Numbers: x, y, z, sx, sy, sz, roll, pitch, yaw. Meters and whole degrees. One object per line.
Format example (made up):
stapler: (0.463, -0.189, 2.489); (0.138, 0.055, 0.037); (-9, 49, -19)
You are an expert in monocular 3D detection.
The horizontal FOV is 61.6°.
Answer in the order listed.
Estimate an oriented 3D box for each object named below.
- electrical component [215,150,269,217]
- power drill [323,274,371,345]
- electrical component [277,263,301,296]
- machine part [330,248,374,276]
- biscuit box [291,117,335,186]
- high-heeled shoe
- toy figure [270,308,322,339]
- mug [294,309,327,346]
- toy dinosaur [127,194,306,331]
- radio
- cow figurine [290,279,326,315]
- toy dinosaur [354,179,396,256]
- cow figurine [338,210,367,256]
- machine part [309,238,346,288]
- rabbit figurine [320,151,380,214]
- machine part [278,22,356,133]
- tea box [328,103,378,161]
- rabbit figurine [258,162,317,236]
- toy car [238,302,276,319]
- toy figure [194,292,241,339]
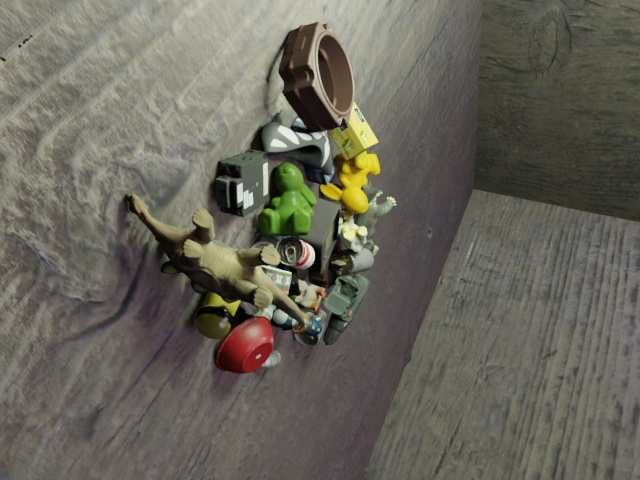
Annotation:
electrical component: (-0.160, -0.115, 1.100); (0.134, 0.058, 0.114); (-38, 135, -55)
power drill: (0.067, 0.195, 1.550); (0.232, 0.086, 0.207); (-57, 158, -10)
electrical component: (-0.092, 0.089, 1.334); (0.119, 0.075, 0.047); (-108, -172, -49)
machine part: (0.100, 0.064, 1.627); (0.243, 0.079, 0.079); (-2, 106, -65)
biscuit box: (-0.012, -0.228, 1.358); (0.059, 0.063, 0.202); (-60, 152, -28)
high-heeled shoe: (-0.046, -0.188, 1.229); (0.248, 0.086, 0.145); (43, 44, -38)
toy figure: (-0.069, 0.209, 1.377); (0.058, 0.155, 0.064); (-31, 133, -62)
mug: (-0.021, 0.244, 1.604); (0.107, 0.081, 0.109); (-54, 162, -55)
toy dinosaur: (-0.160, 0.061, 0.981); (0.471, 0.199, 0.105); (40, 63, -29)
radio: (-0.003, -0.004, 1.431); (0.229, 0.073, 0.131); (88, 24, -67)
cow figurine: (-0.055, 0.140, 1.439); (0.194, 0.127, 0.085); (67, 42, -76)
toy dinosaur: (0.130, -0.035, 1.742); (0.192, 0.131, 0.404); (-16, 124, -50)
cow figurine: (0.074, -0.034, 1.563); (0.068, 0.167, 0.098); (-24, 140, -13)
machine part: (0.030, 0.062, 1.638); (0.179, 0.056, 0.179); (-42, 139, -51)
rabbit figurine: (0.083, -0.155, 1.500); (0.122, 0.162, 0.173); (0, 82, -68)
machine part: (0.002, -0.359, 1.196); (0.201, 0.087, 0.201); (49, 44, -48)
tea box: (0.066, -0.297, 1.373); (0.169, 0.068, 0.098); (57, 34, -3)
rabbit figurine: (-0.062, -0.095, 1.269); (0.159, 0.121, 0.170); (4, 85, -70)
toy car: (-0.154, 0.153, 1.277); (0.073, 0.056, 0.201); (-65, 154, -23)
toy figure: (-0.199, 0.116, 1.113); (0.180, 0.082, 0.089); (-65, -174, -17)
